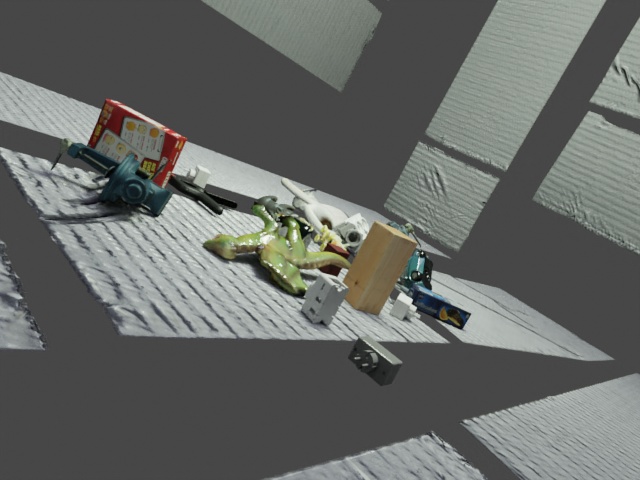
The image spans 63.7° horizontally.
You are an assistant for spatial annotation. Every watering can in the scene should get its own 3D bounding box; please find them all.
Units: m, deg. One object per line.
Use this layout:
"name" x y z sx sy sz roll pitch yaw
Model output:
"watering can" 0.006 -0.095 1.891 0.352 0.103 0.224 52 20 21

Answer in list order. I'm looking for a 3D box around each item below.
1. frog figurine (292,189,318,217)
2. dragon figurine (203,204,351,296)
"frog figurine" -0.037 -0.118 2.065 0.161 0.122 0.137 67 9 9
"dragon figurine" -0.073 0.054 1.208 0.408 0.120 0.248 22 29 -21
